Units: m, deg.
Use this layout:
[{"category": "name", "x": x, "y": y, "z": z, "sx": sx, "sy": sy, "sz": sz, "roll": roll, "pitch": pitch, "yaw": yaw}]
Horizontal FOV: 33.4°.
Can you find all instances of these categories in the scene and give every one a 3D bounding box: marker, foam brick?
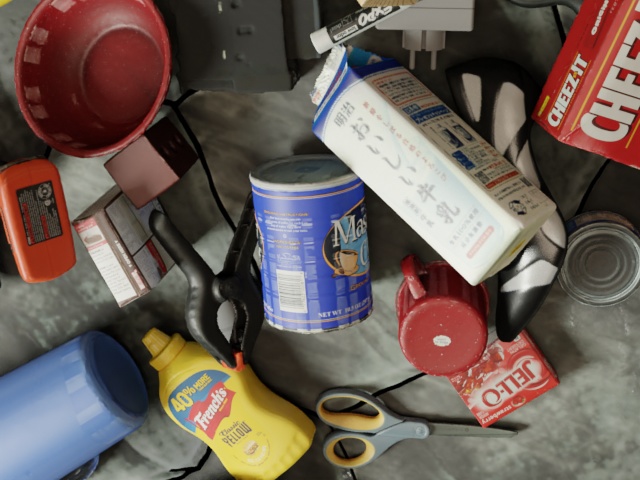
[{"category": "marker", "x": 0.049, "y": -0.191, "z": 0.894, "sx": 0.121, "sy": 0.020, "sz": 0.020, "roll": -25, "pitch": 105, "yaw": 15}, {"category": "foam brick", "x": -0.154, "y": -0.072, "z": 0.979, "sx": 0.051, "sy": 0.078, "sz": 0.053, "roll": -34, "pitch": 102, "yaw": 17}]

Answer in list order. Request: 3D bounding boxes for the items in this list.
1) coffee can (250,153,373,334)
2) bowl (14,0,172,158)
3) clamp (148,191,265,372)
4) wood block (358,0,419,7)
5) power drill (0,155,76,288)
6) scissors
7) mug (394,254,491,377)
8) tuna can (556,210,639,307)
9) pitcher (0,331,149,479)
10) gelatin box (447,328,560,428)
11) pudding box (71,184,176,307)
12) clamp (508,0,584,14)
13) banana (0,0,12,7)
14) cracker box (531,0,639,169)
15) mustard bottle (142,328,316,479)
[{"category": "coffee can", "x": -0.006, "y": 0.001, "z": 0.974, "sx": 0.103, "sy": 0.102, "sz": 0.140, "roll": -3, "pitch": 109, "yaw": 7}, {"category": "bowl", "x": -0.190, "y": -0.151, "z": 0.950, "sx": 0.162, "sy": 0.055, "sz": 0.162, "roll": 0, "pitch": 89, "yaw": 22}, {"category": "clamp", "x": -0.085, "y": 0.035, "z": 1.000, "sx": 0.120, "sy": 0.039, "sz": 0.171, "roll": -21, "pitch": 108, "yaw": -23}, {"category": "wood block", "x": 0.027, "y": -0.292, "z": 0.832, "sx": 0.090, "sy": 0.090, "sz": 0.206, "roll": -39, "pitch": 79, "yaw": 34}, {"category": "power drill", "x": -0.297, "y": -0.014, "z": 0.976, "sx": 0.188, "sy": 0.057, "sz": 0.184, "roll": 11, "pitch": 118, "yaw": 45}, {"category": "scissors", "x": 0.089, "y": 0.205, "z": 1.080, "sx": 0.201, "sy": 0.016, "sz": 0.096, "roll": 17, "pitch": 112, "yaw": 0}, {"category": "mug", "x": 0.109, "y": 0.066, "z": 0.995, "sx": 0.093, "sy": 0.081, "sz": 0.117, "roll": -26, "pitch": 104, "yaw": 14}, {"category": "tuna can", "x": 0.258, "y": 0.018, "z": 0.987, "sx": 0.086, "sy": 0.033, "sz": 0.086, "roll": 2, "pitch": 109, "yaw": 6}, {"category": "pitcher", "x": -0.290, "y": 0.197, "z": 1.069, "sx": 0.243, "sy": 0.149, "sz": 0.145, "roll": -30, "pitch": 88, "yaw": 12}, {"category": "gelatin box", "x": 0.176, "y": 0.129, "z": 1.036, "sx": 0.089, "sy": 0.030, "sz": 0.073, "roll": -33, "pitch": 102, "yaw": 16}, {"category": "pudding box", "x": -0.174, "y": -0.003, "z": 0.986, "sx": 0.039, "sy": 0.113, "sz": 0.090, "roll": -24, "pitch": 104, "yaw": 17}, {"category": "clamp", "x": 0.215, "y": -0.226, "z": 0.907, "sx": 0.210, "sy": 0.036, "sz": 0.165, "roll": 10, "pitch": 110, "yaw": 5}, {"category": "banana", "x": -0.261, "y": -0.232, "z": 0.943, "sx": 0.198, "sy": 0.069, "sz": 0.037, "roll": -26, "pitch": 138, "yaw": 8}, {"category": "cracker box", "x": 0.309, "y": -0.134, "z": 0.882, "sx": 0.213, "sy": 0.072, "sz": 0.164, "roll": 15, "pitch": 111, "yaw": -18}, {"category": "mustard bottle", "x": -0.101, "y": 0.158, "z": 1.062, "sx": 0.191, "sy": 0.058, "sz": 0.096, "roll": 45, "pitch": 114, "yaw": -9}]
